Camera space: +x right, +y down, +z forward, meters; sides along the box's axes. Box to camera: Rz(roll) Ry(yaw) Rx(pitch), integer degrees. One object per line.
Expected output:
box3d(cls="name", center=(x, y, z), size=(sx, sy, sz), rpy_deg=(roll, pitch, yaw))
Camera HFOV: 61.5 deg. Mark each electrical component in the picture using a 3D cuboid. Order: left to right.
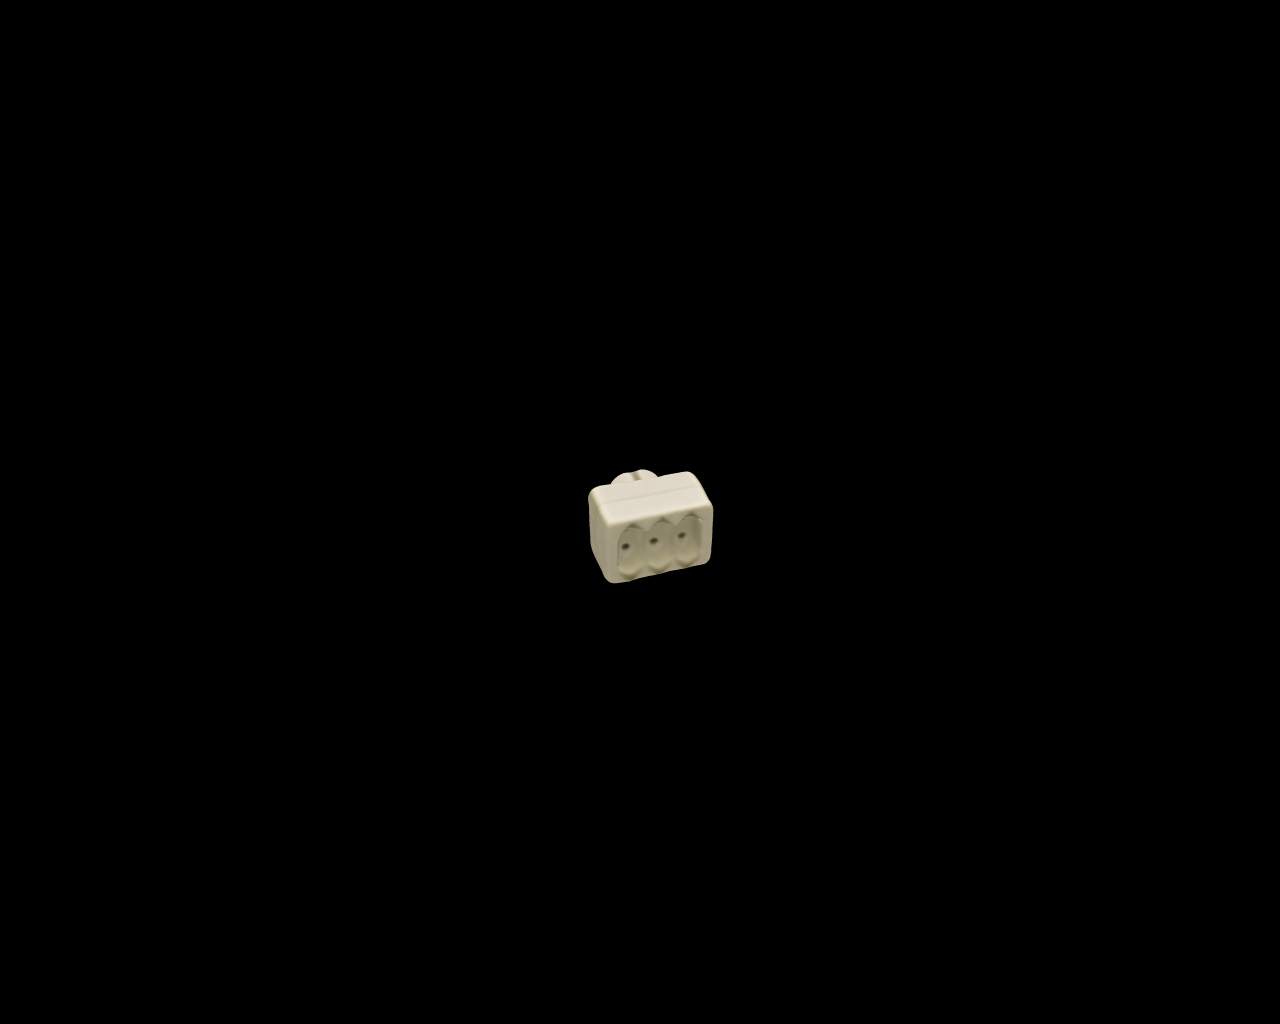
box3d(cls="electrical component", center=(0.001, -0.003, 0.650), size=(0.066, 0.047, 0.077), rpy_deg=(-11, 39, -13))
